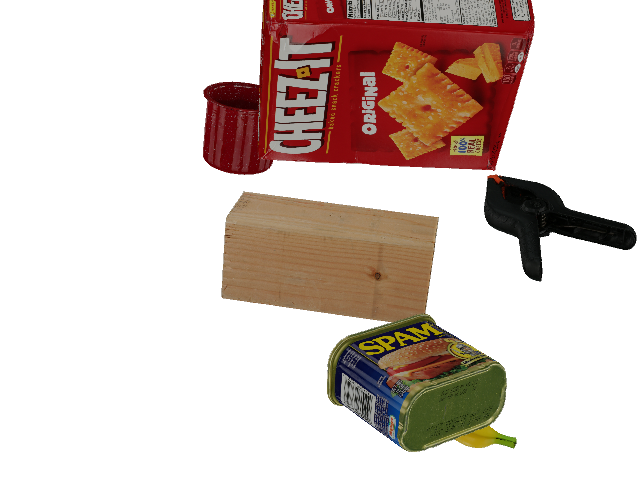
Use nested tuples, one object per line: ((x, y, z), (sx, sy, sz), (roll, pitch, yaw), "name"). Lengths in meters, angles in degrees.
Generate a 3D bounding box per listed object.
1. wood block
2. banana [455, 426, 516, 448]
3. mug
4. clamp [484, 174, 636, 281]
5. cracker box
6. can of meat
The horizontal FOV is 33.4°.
((0.010, 0.018, 1.089), (0.206, 0.091, 0.090), (8, 22, 6), "wood block")
((0.165, 0.197, 1.277), (0.069, 0.037, 0.198), (10, 21, -18), "banana")
((-0.087, -0.131, 1.222), (0.093, 0.081, 0.117), (15, 27, 11), "mug")
((0.226, -0.021, 1.057), (0.120, 0.039, 0.171), (-8, 34, -15), "clamp")
((0.056, -0.137, 0.893), (0.213, 0.072, 0.164), (2, -38, -4), "cracker box")
((0.070, 0.101, 0.761), (0.101, 0.057, 0.084), (-13, 28, -33), "can of meat")
